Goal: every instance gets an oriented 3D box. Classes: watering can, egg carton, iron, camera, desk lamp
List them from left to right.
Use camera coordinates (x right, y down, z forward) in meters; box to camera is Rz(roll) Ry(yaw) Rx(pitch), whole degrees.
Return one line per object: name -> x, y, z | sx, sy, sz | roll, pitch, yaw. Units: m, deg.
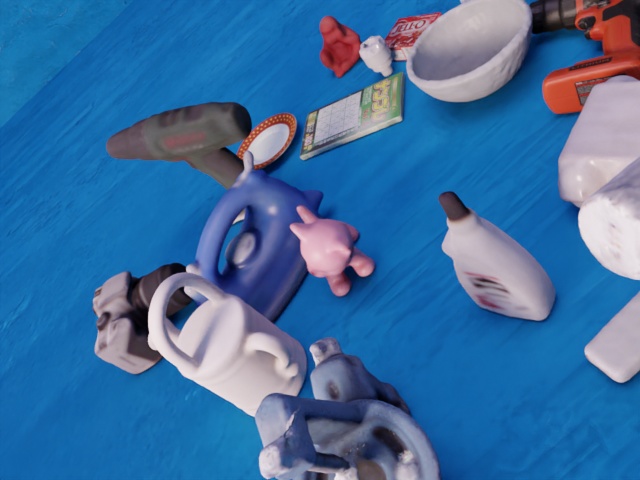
camera -> -0.255, 0.095, 0.831 | 0.136, 0.101, 0.143 | -30, 41, 18
watering can -> -0.114, 0.111, 0.618 | 0.172, 0.195, 0.101 | -25, 43, 23
iron -> -0.102, 0.018, 0.734 | 0.118, 0.142, 0.258 | 4, 59, 43
egg carton -> 0.294, -0.092, 0.542 | 0.107, 0.070, 0.150 | 11, 64, 46
desk lamp -> 0.261, -0.004, 0.377 | 0.203, 0.214, 0.117 | -45, 39, 0

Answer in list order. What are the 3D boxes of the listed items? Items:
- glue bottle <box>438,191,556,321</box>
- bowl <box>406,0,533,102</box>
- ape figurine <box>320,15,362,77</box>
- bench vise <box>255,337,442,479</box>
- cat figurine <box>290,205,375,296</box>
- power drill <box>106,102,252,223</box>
glue bottle -> 0.143, 0.012, 0.498 | 0.077, 0.174, 0.037 | 4, 59, 43
bowl -> 0.201, -0.236, 0.747 | 0.167, 0.075, 0.167 | -23, 43, 24
ape figurine -> 0.030, -0.339, 0.976 | 0.077, 0.092, 0.076 | -9, 50, 36
bench vise -> 0.006, 0.158, 0.451 | 0.121, 0.220, 0.206 | -46, 39, -2
cat figurine -> 0.006, 0.002, 0.671 | 0.067, 0.118, 0.127 | -39, 39, 7
power drill -> -0.175, -0.115, 0.862 | 0.229, 0.209, 0.075 | -18, 46, 29
